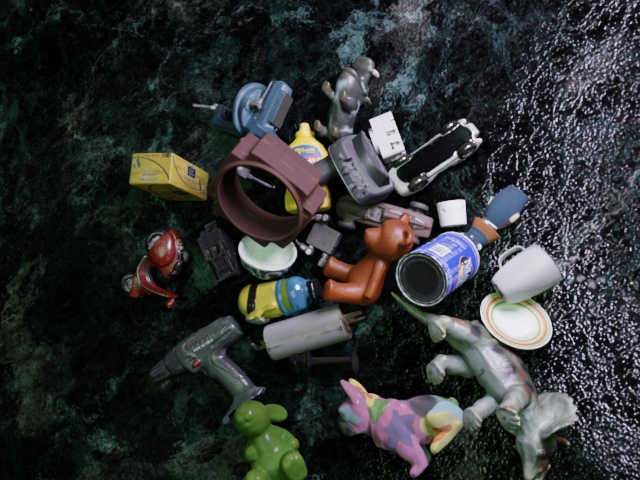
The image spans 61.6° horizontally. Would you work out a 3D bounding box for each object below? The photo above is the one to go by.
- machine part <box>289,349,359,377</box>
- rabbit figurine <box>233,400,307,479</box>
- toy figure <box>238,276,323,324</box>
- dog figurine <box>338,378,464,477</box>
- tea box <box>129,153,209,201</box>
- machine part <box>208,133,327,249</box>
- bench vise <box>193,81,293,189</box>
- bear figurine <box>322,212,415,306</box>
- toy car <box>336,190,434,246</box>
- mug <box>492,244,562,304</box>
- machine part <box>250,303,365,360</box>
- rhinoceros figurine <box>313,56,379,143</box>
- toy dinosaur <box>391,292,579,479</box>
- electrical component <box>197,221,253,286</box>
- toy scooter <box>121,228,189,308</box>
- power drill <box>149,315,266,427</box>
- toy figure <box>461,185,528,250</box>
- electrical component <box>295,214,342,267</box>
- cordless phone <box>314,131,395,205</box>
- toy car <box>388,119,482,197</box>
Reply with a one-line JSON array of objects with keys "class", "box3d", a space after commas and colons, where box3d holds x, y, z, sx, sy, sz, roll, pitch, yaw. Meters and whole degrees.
[{"class": "machine part", "box3d": [0.009, 0.250, 1.083, 0.139, 0.084, 0.039, -1, 49, 3]}, {"class": "rabbit figurine", "box3d": [-0.103, 0.380, 1.049, 0.121, 0.159, 0.170, -25, 96, 8]}, {"class": "toy figure", "box3d": [-0.083, 0.119, 1.116, 0.180, 0.082, 0.089, -20, 60, 19]}, {"class": "dog figurine", "box3d": [0.140, 0.325, 1.020, 0.219, 0.108, 0.191, 42, 95, 18]}, {"class": "tea box", "box3d": [-0.322, -0.133, 1.162, 0.098, 0.169, 0.068, 2, 82, 16]}, {"class": "machine part", "box3d": [-0.106, -0.092, 1.059, 0.201, 0.087, 0.201, 37, 135, -7]}, {"class": "bench vise", "box3d": [-0.161, -0.246, 1.168, 0.241, 0.129, 0.223, 22, 99, 36]}, {"class": "bear figurine", "box3d": [0.095, 0.032, 1.031, 0.132, 0.120, 0.195, 17, 124, -9]}, {"class": "toy car", "box3d": [0.128, -0.049, 1.097, 0.202, 0.053, 0.089, 16, 84, 17]}, {"class": "mug", "box3d": [0.372, 0.061, 1.004, 0.107, 0.080, 0.110, -33, 48, 2]}, {"class": "machine part", "box3d": [-0.025, 0.187, 1.093, 0.243, 0.079, 0.079, -20, 79, 11]}, {"class": "rhinoceros figurine", "box3d": [0.061, -0.287, 1.117, 0.073, 0.112, 0.190, 30, 105, 44]}, {"class": "toy dinosaur", "box3d": [0.307, 0.231, 0.977, 0.131, 0.192, 0.405, -54, 54, 38]}, {"class": "electrical component", "box3d": [-0.201, 0.026, 1.139, 0.058, 0.115, 0.134, -27, 79, 8]}, {"class": "toy scooter", "box3d": [-0.350, 0.072, 1.193, 0.135, 0.075, 0.184, 37, 96, 16]}, {"class": "power drill", "box3d": [-0.228, 0.288, 1.138, 0.232, 0.086, 0.207, -42, 68, 3]}, {"class": "toy figure", "box3d": [0.335, -0.035, 1.038, 0.057, 0.064, 0.154, 37, 100, -22]}, {"class": "electrical component", "box3d": [-0.001, -0.004, 1.127, 0.078, 0.045, 0.102, 34, 92, 17]}, {"class": "cordless phone", "box3d": [0.040, -0.119, 1.075, 0.184, 0.088, 0.146, -29, 77, 8]}, {"class": "toy car", "box3d": [0.230, -0.166, 1.084, 0.202, 0.056, 0.073, -35, 70, 7]}]
